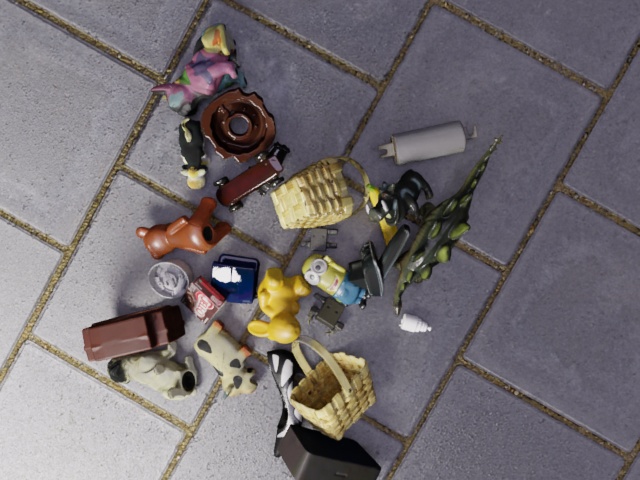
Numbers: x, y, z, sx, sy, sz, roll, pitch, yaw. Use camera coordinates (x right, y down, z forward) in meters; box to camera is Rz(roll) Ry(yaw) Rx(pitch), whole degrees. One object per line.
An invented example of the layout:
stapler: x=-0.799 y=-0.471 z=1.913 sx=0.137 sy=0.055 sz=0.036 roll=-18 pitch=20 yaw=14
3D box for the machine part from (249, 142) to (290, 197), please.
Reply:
machine part: x=-0.129 y=-0.182 z=1.336 sx=0.084 sy=0.039 sz=0.139 roll=40 pitch=102 yaw=5

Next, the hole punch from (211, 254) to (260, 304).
hole punch: x=-0.211 y=0.100 z=1.325 sx=0.142 sy=0.092 sz=0.115 roll=7 pitch=96 yaw=-2

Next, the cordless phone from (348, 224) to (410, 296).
cordless phone: x=0.148 y=0.027 z=1.262 sx=0.089 sy=0.147 sz=0.184 roll=27 pitch=110 yaw=-9

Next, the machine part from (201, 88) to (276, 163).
machine part: x=-0.196 y=-0.279 z=1.303 sx=0.179 sy=0.056 sz=0.179 roll=-2 pitch=115 yaw=-4

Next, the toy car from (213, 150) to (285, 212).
toy car: x=-0.171 y=-0.143 z=1.307 sx=0.202 sy=0.053 sz=0.089 roll=-29 pitch=94 yaw=25

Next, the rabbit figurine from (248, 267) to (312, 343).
rabbit figurine: x=-0.100 y=0.174 z=1.276 sx=0.121 sy=0.173 sz=0.162 roll=26 pitch=120 yaw=-40

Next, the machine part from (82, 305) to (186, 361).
machine part: x=-0.438 y=0.216 z=1.277 sx=0.202 sy=0.201 sz=0.087 roll=-15 pitch=89 yaw=3

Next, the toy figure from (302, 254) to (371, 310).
toy figure: x=0.038 y=0.102 z=1.321 sx=0.180 sy=0.089 sz=0.082 roll=30 pitch=78 yaw=-8

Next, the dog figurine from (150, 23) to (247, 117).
dog figurine: x=-0.303 y=-0.407 z=1.306 sx=0.219 sy=0.108 sz=0.191 roll=-16 pitch=90 yaw=6

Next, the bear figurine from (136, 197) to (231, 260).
bear figurine: x=-0.341 y=-0.020 z=1.326 sx=0.196 sy=0.132 sz=0.120 roll=-4 pitch=129 yaw=30

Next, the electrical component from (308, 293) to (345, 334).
electrical component: x=0.017 y=0.188 z=1.343 sx=0.102 sy=0.045 sz=0.078 roll=26 pitch=63 yaw=-2

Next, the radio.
radio: x=0.020 y=0.514 z=1.266 sx=0.229 sy=0.131 sz=0.073 roll=27 pitch=90 yaw=-31

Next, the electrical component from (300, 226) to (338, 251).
electrical component: x=-0.003 y=-0.004 z=1.347 sx=0.094 sy=0.021 sz=0.063 roll=3 pitch=92 yaw=2

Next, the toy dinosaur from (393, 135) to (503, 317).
toy dinosaur: x=0.286 y=-0.028 z=1.251 sx=0.105 sy=0.198 sz=0.471 roll=26 pitch=94 yaw=-2

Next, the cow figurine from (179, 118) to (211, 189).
cow figurine: x=-0.309 y=-0.210 z=1.315 sx=0.068 sy=0.098 sz=0.167 roll=-6 pitch=91 yaw=-4

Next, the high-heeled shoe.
high-heeled shoe: x=-0.107 y=0.399 z=1.327 sx=0.145 sy=0.086 sz=0.248 roll=24 pitch=82 yaw=-6

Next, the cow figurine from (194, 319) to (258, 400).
cow figurine: x=-0.230 y=0.305 z=1.332 sx=0.127 sy=0.085 sz=0.195 roll=-45 pitch=92 yaw=-4

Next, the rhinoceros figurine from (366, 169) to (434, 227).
rhinoceros figurine: x=0.188 y=-0.097 z=1.271 sx=0.190 sy=0.073 sz=0.112 roll=-42 pitch=111 yaw=-31

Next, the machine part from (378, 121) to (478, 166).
machine part: x=0.262 y=-0.235 z=1.306 sx=0.243 sy=0.079 sz=0.079 roll=-12 pitch=91 yaw=1

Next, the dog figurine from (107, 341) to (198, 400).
dog figurine: x=-0.420 y=0.342 z=1.346 sx=0.191 sy=0.121 sz=0.172 roll=-16 pitch=110 yaw=27
